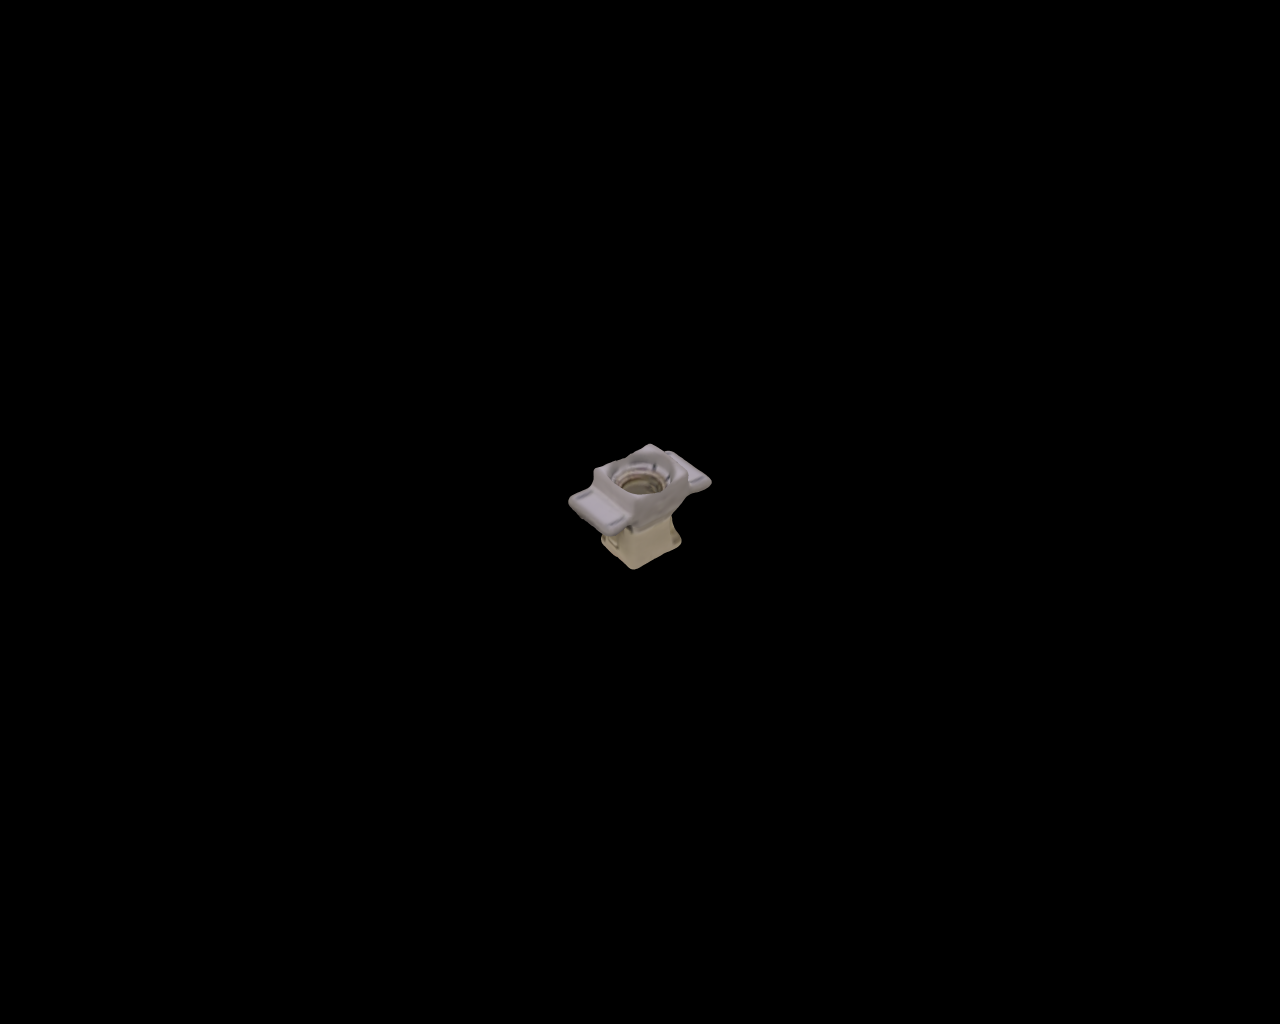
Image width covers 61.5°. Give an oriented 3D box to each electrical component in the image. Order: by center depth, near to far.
[{"bbox_3d":[0.001,-0.003,0.650,0.081,0.063,0.042,-26,46,-28],"label":"electrical component"}]
